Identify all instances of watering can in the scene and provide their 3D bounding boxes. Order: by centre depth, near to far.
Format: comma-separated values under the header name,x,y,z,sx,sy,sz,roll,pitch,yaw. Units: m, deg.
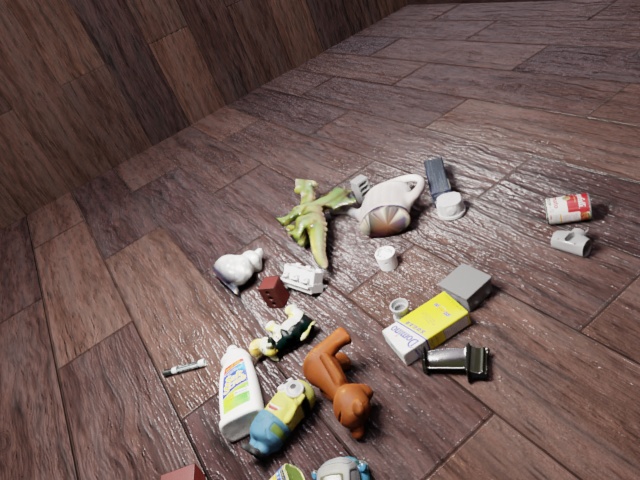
name,x,y,z,sx,sy,sz,roll,pitch,yaw
watering can,0.164,-0.093,1.572,0.344,0.102,0.230,-22,31,26

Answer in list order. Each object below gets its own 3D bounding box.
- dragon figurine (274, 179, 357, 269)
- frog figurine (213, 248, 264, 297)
name,x,y,z,sx,sy,sz,roll,pitch,yaw
dragon figurine,0.005,-0.080,1.583,0.243,0.120,0.417,-40,42,-5
frog figurine,-0.237,0.074,1.553,0.161,0.121,0.137,-49,20,-17
